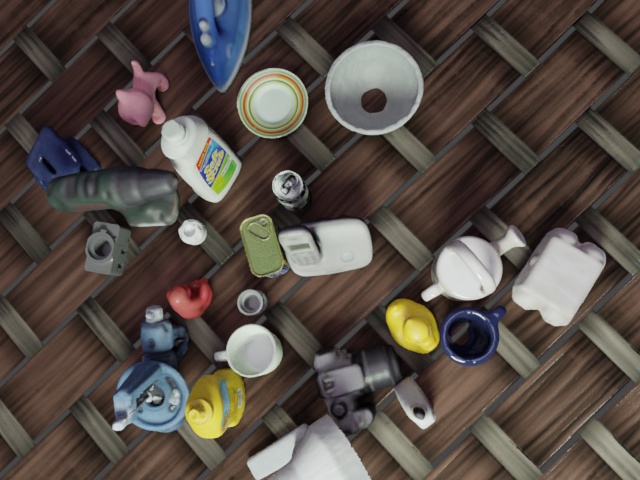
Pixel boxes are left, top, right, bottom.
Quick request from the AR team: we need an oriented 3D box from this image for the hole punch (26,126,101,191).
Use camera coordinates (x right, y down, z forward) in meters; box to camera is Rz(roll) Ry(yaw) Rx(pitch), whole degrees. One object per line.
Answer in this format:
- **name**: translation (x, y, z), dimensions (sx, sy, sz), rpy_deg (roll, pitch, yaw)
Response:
- **hole punch**: translation (-0.475, -0.136, 1.040), dimensions (0.108, 0.091, 0.101), rpy_deg (45, 90, 9)

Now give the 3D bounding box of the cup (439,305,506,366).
- **cup**: translation (0.246, 0.146, 0.929), dimensions (0.118, 0.095, 0.091), rpy_deg (-39, 81, 1)

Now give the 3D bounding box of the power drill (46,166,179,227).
- **power drill**: translation (-0.316, -0.074, 0.957), dimensions (0.229, 0.208, 0.076), rpy_deg (-3, 83, 6)

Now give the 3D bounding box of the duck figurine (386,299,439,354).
- **duck figurine**: translation (0.154, 0.143, 0.944), dimensions (0.077, 0.086, 0.104), rpy_deg (-42, 81, 0)

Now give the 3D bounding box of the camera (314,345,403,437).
- **camera**: translation (0.068, 0.235, 0.935), dimensions (0.136, 0.101, 0.143), rpy_deg (-18, 82, 4)

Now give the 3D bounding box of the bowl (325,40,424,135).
- **bowl**: translation (0.095, -0.256, 1.001), dimensions (0.167, 0.075, 0.167), rpy_deg (-1, 83, 6)

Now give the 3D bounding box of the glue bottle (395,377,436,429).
- **glue bottle**: translation (0.151, 0.259, 0.886), dimensions (0.037, 0.173, 0.078), rpy_deg (-38, 81, 1)

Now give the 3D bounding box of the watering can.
- **watering can**: translation (0.235, 0.038, 0.892), dimensions (0.101, 0.194, 0.173), rpy_deg (34, 88, 9)

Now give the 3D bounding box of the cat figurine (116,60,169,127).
- **cat figurine**: translation (-0.324, -0.256, 1.024), dimensions (0.067, 0.118, 0.128), rpy_deg (-1, 83, 6)

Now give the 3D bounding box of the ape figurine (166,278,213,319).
- **ape figurine**: translation (-0.231, 0.099, 0.987), dimensions (0.077, 0.092, 0.076), rpy_deg (10, 85, 7)

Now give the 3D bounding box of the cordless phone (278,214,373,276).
- **cordless phone**: translation (0.008, 0.003, 0.925), dimensions (0.147, 0.185, 0.094), rpy_deg (-12, 82, 5)

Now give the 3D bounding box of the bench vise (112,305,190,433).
- **bench vise**: translation (-0.284, 0.216, 0.914), dimensions (0.121, 0.220, 0.207), rpy_deg (-21, 82, 4)

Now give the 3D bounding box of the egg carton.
- **egg carton**: translation (0.388, 0.059, 0.936), dimensions (0.107, 0.069, 0.150), rpy_deg (31, 88, 9)

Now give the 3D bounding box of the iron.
- **iron**: translation (-0.191, -0.409, 1.015), dimensions (0.118, 0.141, 0.258), rpy_deg (-3, 83, 6)

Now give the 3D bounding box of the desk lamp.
- **desk lamp**: translation (-0.024, 0.356, 0.874), dimensions (0.203, 0.213, 0.118), rpy_deg (-33, 81, 2)
